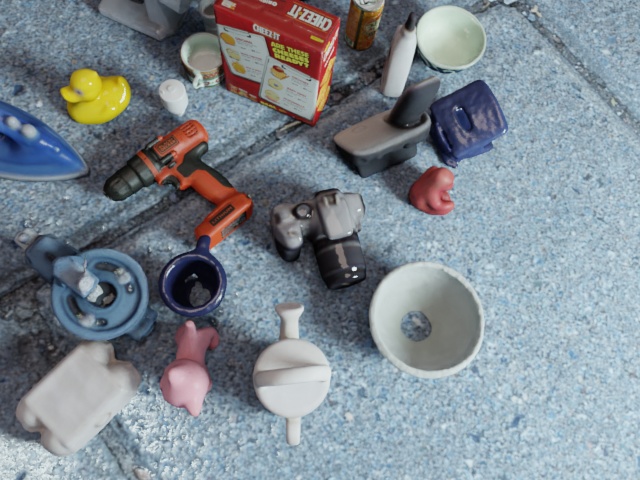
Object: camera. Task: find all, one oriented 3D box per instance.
[{"bbox_3d":[0.008,0.003,0.846,0.143,0.101,0.137,-13,75,-8],"label":"camera"}]

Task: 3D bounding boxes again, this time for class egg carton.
[{"bbox_3d":[-0.322,0.210,0.773,0.107,0.069,0.150,41,74,8],"label":"egg carton"}]

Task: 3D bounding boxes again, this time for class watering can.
[{"bbox_3d":[-0.039,0.171,0.743,0.101,0.194,0.173,-23,76,-11],"label":"watering can"}]

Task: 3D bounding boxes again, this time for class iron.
[{"bbox_3d":[-0.477,-0.167,0.835,0.258,0.141,0.119,18,73,1],"label":"iron"}]

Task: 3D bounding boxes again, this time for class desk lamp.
[{"bbox_3d":[-0.262,-0.413,0.889,0.203,0.213,0.118,23,73,3],"label":"desk lamp"}]

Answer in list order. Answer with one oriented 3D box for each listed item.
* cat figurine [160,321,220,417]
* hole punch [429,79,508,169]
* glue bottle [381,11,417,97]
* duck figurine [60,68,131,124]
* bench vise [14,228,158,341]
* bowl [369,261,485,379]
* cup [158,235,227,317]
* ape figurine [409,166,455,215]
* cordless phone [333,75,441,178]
[{"bbox_3d":[-0.178,0.171,0.771,0.067,0.118,0.128,4,73,-3],"label":"cat figurine"},{"bbox_3d":[0.235,-0.188,0.927,0.101,0.091,0.108,-20,76,-10],"label":"hole punch"},{"bbox_3d":[0.130,-0.303,0.910,0.037,0.173,0.078,6,73,-2],"label":"glue bottle"},{"bbox_3d":[-0.353,-0.235,0.895,0.105,0.086,0.077,-27,77,-12],"label":"duck figurine"},{"bbox_3d":[-0.323,0.055,0.740,0.207,0.219,0.121,18,73,1],"label":"bench vise"},{"bbox_3d":[0.148,0.119,0.836,0.167,0.075,0.167,1,73,-4],"label":"bowl"},{"bbox_3d":[-0.173,0.058,0.817,0.091,0.095,0.118,10,73,-1],"label":"cup"},{"bbox_3d":[0.181,-0.083,0.890,0.076,0.092,0.078,3,73,-4],"label":"ape figurine"},{"bbox_3d":[0.103,-0.182,0.865,0.148,0.185,0.094,-29,77,-12],"label":"cordless phone"}]
